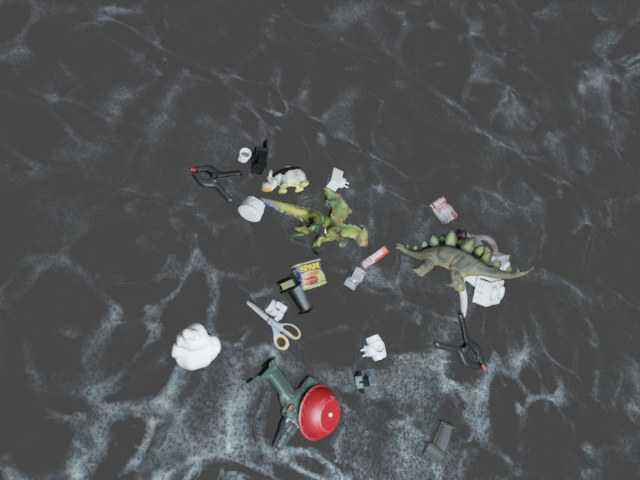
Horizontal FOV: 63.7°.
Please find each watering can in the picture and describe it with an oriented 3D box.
[{"bbox_3d":[0.546,0.104,1.934,0.223,0.103,0.353,38,68,-8],"label":"watering can"}]

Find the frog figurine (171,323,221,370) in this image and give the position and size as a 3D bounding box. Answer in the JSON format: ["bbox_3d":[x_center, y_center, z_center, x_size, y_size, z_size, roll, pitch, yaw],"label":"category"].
[{"bbox_3d":[-0.346,0.300,1.449,0.137,0.157,0.125,7,70,-20],"label":"frog figurine"}]

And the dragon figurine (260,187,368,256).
[{"bbox_3d":[0.005,-0.091,1.804,0.409,0.120,0.248,37,44,-7],"label":"dragon figurine"}]
